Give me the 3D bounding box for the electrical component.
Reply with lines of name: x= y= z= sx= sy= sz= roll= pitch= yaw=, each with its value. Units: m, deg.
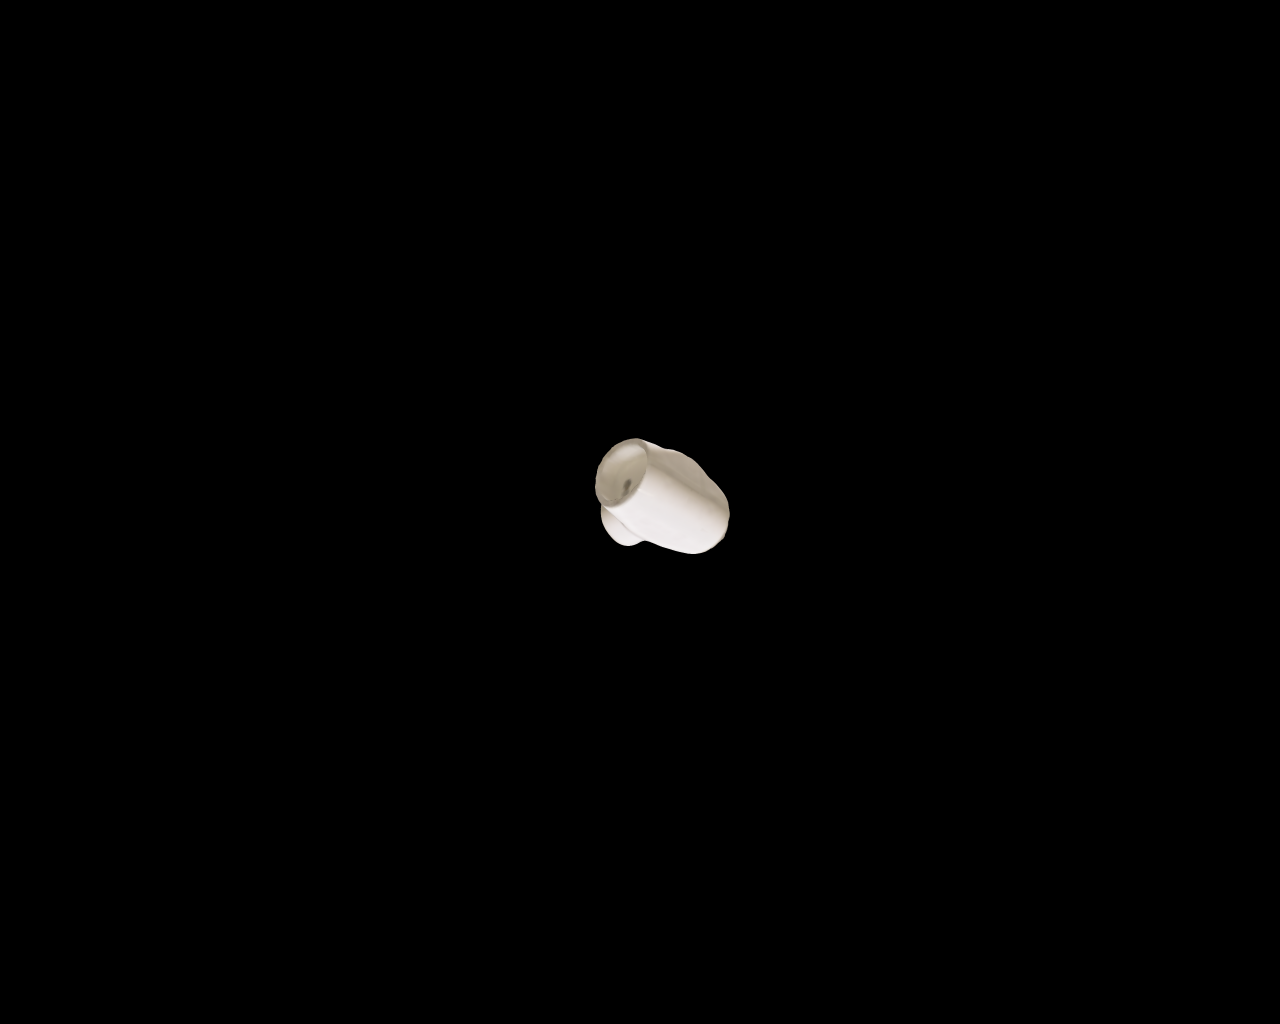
electrical component: x=0.001 y=-0.003 z=0.650 sx=0.079 sy=0.044 sz=0.077 roll=-24 pitch=-38 yaw=34
